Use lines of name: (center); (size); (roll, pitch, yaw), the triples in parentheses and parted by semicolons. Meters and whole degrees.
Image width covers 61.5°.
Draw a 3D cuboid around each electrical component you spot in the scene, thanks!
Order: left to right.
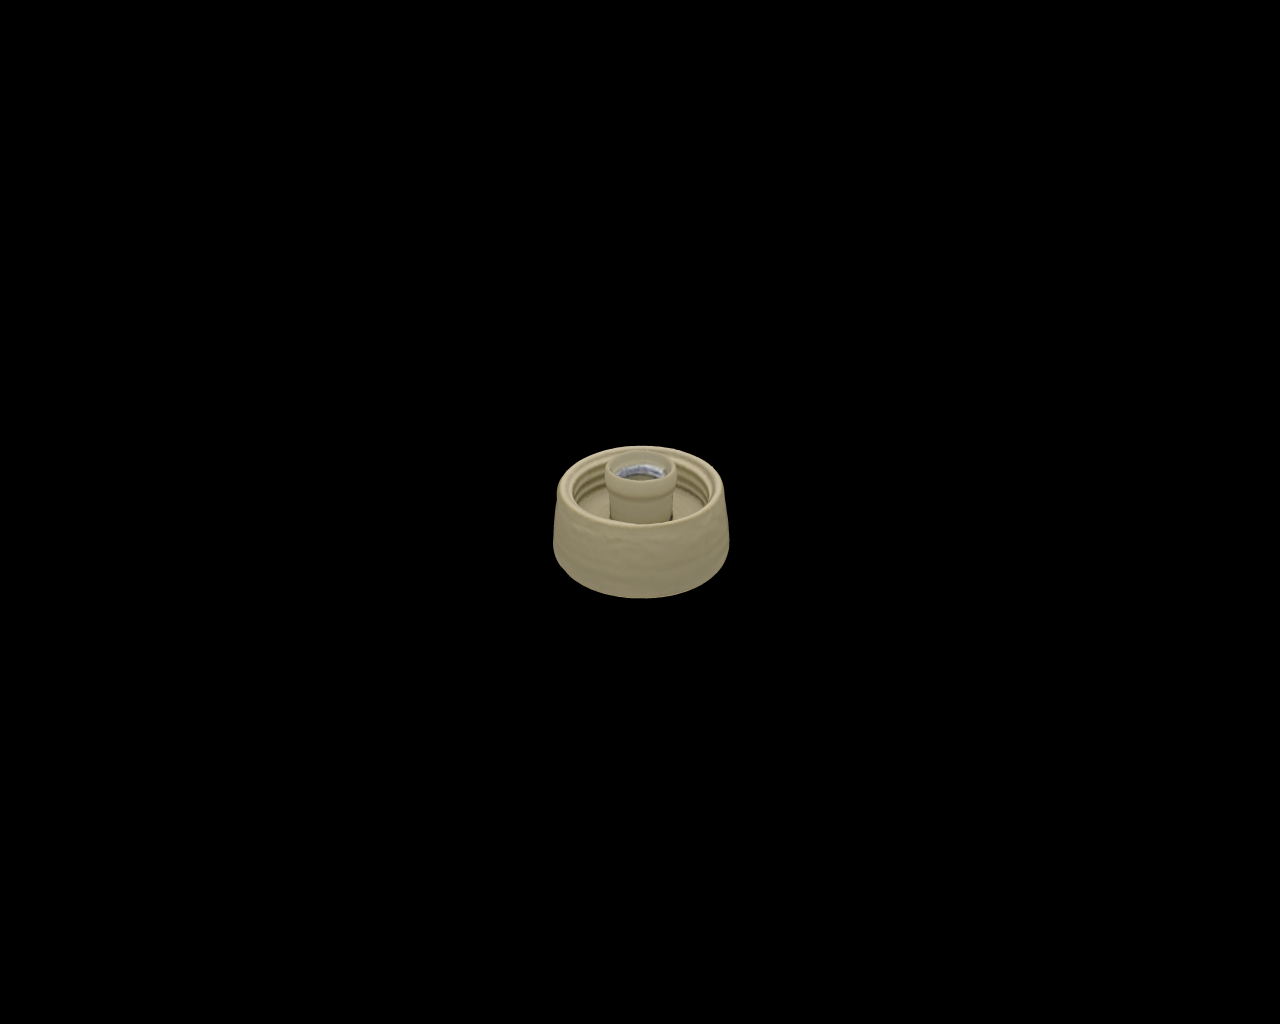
electrical component: (0.001, -0.003, 0.650); (0.108, 0.060, 0.108); (0, 32, 0)
